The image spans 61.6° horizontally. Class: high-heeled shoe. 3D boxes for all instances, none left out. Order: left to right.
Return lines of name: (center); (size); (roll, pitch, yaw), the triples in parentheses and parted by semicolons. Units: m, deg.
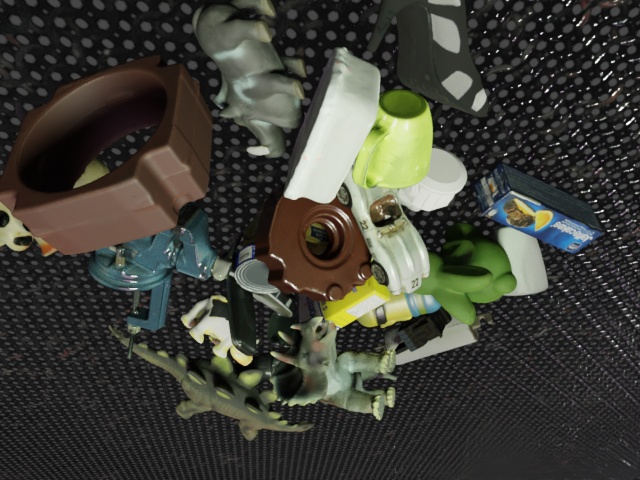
high-heeled shoe: (0.139, -0.229, 0.571); (0.248, 0.086, 0.145); (13, 108, -47)

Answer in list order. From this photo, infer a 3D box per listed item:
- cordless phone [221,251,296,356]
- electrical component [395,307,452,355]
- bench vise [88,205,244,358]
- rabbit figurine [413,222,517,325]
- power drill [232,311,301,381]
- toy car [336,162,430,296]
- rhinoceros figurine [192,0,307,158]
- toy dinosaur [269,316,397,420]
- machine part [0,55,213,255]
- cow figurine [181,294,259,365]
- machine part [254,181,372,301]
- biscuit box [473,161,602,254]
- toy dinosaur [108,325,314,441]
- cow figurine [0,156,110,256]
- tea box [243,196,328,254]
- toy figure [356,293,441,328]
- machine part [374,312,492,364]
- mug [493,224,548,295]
cordless phone: (-0.094, 0.110, 0.846); (0.089, 0.184, 0.146); (-25, 136, 17)
electrical component: (0.176, 0.163, 0.980); (0.119, 0.075, 0.047); (-34, 92, 39)
bench vise: (-0.243, 0.051, 0.797); (0.224, 0.129, 0.240); (13, 121, -8)
rabbit figurine: (0.189, 0.057, 0.795); (0.170, 0.159, 0.121); (0, 117, -22)
power drill: (-0.067, 0.226, 1.070); (0.232, 0.086, 0.207); (7, 136, 1)
toy car: (0.084, -0.023, 0.714); (0.073, 0.201, 0.056); (-27, -177, -28)
rhinoceros figurine: (-0.072, -0.171, 0.593); (0.112, 0.073, 0.190); (-13, 139, 11)
toy dinosaur: (0.033, 0.240, 0.949); (0.192, 0.131, 0.404); (6, 162, 14)
machine part: (-0.221, -0.092, 0.576); (0.202, 0.201, 0.087); (-15, 142, 12)
cow figurine: (-0.165, 0.163, 0.992); (0.098, 0.068, 0.167); (-46, 132, -2)
machine part: (-0.002, -0.002, 0.733); (0.179, 0.179, 0.056); (18, 167, -25)
biscuit box: (0.324, -0.044, 0.791); (0.202, 0.063, 0.059); (18, 137, -25)
toy dinosaur: (-0.217, 0.298, 1.101); (0.471, 0.105, 0.198); (25, 139, -12)
cow figurine: (-0.360, -0.048, 0.697); (0.195, 0.085, 0.127); (-30, 95, 11)
tea box: (-0.023, 0.008, 0.819); (0.169, 0.068, 0.098); (19, 135, -24)
toy figure: (0.144, 0.097, 0.929); (0.180, 0.082, 0.089); (-15, 159, 17)
machine part: (0.215, 0.184, 1.048); (0.243, 0.079, 0.079); (-24, 137, 21)
mug: (0.311, 0.025, 0.852); (0.081, 0.109, 0.107); (-7, 97, 12)
